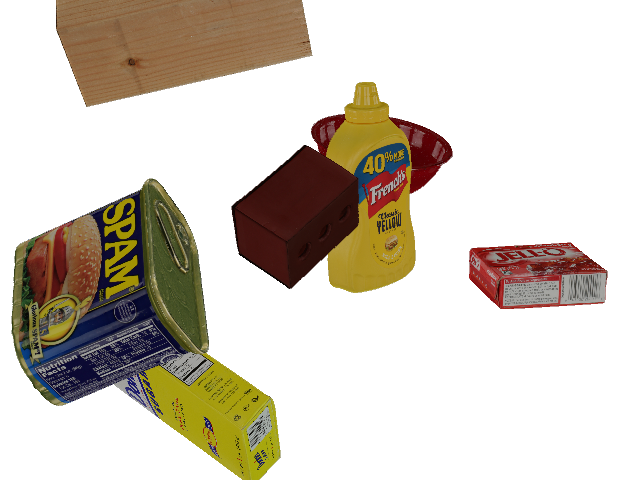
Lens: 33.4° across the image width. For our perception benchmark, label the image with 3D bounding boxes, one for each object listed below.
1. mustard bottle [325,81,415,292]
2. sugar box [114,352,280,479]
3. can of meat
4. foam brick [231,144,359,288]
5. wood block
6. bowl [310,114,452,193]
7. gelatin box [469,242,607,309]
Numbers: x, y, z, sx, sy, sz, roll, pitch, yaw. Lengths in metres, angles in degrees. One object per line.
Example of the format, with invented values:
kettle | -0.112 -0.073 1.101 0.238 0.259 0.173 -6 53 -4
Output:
mustard bottle | 0.046 -0.053 1.005 0.096 0.192 0.058 -19 24 -39
sugar box | -0.116 0.131 0.926 0.176 0.093 0.048 27 53 26
can of meat | -0.111 0.027 0.557 0.084 0.102 0.057 -23 -47 9
foam brick | -0.016 -0.017 0.738 0.051 0.053 0.078 31 58 26
wood block | -0.120 -0.199 0.944 0.206 0.090 0.091 -13 -43 -1
bowl | 0.065 -0.091 1.212 0.162 0.055 0.162 7 27 -4
gelatin box | 0.169 0.026 0.840 0.089 0.030 0.073 -3 18 -9
